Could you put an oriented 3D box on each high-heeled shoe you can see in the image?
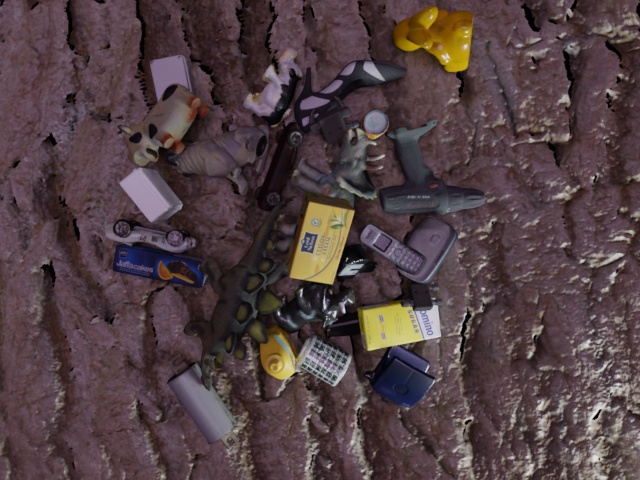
[{"bbox_3d":[0.066,-0.308,1.171,0.249,0.086,0.145,-1,96,5],"label":"high-heeled shoe"}]

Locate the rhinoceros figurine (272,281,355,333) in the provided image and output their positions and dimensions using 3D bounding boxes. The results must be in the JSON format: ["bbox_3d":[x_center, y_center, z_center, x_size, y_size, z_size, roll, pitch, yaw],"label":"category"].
[{"bbox_3d":[-0.015,0.145,1.171,0.190,0.073,0.112,-27,93,21],"label":"rhinoceros figurine"}]

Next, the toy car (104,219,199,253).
[{"bbox_3d":[-0.370,-0.007,1.188,0.202,0.073,0.056,11,89,0],"label":"toy car"}]

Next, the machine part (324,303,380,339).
[{"bbox_3d":[0.075,0.189,1.217,0.139,0.039,0.084,-15,101,-1],"label":"machine part"}]

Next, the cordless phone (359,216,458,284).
[{"bbox_3d":[0.193,-0.005,1.185,0.184,0.089,0.146,32,93,3],"label":"cordless phone"}]

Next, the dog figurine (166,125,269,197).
[{"bbox_3d":[-0.224,-0.203,1.174,0.191,0.121,0.172,23,59,16],"label":"dog figurine"}]

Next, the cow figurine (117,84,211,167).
[{"bbox_3d":[-0.335,-0.238,1.118,0.127,0.085,0.195,40,96,20],"label":"cow figurine"}]

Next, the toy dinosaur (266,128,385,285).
[{"bbox_3d":[0.006,-0.048,1.170,0.192,0.131,0.404,20,99,0],"label":"toy dinosaur"}]

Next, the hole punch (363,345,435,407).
[{"bbox_3d":[0.183,0.310,1.199,0.142,0.092,0.115,28,96,-5],"label":"hole punch"}]

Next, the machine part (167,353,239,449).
[{"bbox_3d":[-0.265,0.364,1.205,0.079,0.079,0.243,-34,93,2],"label":"machine part"}]

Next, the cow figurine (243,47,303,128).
[{"bbox_3d":[-0.085,-0.333,1.174,0.098,0.068,0.167,37,96,-7],"label":"cow figurine"}]

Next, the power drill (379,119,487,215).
[{"bbox_3d":[0.238,-0.156,1.184,0.232,0.086,0.207,-11,101,3],"label":"power drill"}]

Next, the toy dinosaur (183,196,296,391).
[{"bbox_3d":[-0.166,0.113,1.122,0.199,0.105,0.470,27,104,42],"label":"toy dinosaur"}]

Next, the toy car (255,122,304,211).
[{"bbox_3d":[-0.085,-0.158,1.173,0.053,0.089,0.202,21,91,-22],"label":"toy car"}]

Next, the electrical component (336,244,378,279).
[{"bbox_3d":[0.071,0.047,1.186,0.074,0.119,0.048,-55,54,38],"label":"electrical component"}]

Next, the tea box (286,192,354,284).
[{"bbox_3d":[-0.002,-0.003,1.092,0.098,0.068,0.169,9,113,-14],"label":"tea box"}]

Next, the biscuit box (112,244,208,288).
[{"bbox_3d":[-0.352,0.057,1.197,0.203,0.059,0.062,11,93,0],"label":"biscuit box"}]

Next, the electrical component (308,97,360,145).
[{"bbox_3d":[0.025,-0.253,1.145,0.102,0.045,0.078,-31,129,5],"label":"electrical component"}]

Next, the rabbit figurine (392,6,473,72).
[{"bbox_3d":[0.235,-0.429,1.142,0.173,0.162,0.121,11,105,17],"label":"rabbit figurine"}]

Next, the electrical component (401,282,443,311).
[{"bbox_3d":[0.220,0.123,1.175,0.094,0.021,0.063,-3,60,-10],"label":"electrical component"}]
